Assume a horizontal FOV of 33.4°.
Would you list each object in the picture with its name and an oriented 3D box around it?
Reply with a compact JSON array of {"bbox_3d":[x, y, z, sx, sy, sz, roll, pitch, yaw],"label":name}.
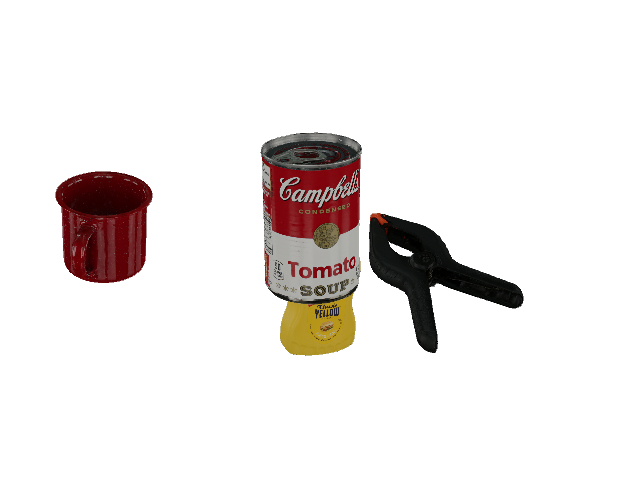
[{"bbox_3d":[-0.006,-0.016,0.735,0.068,0.102,0.068,0,24,0],"label":"soup can"},{"bbox_3d":[0.112,0.030,1.038,0.120,0.039,0.172,-13,49,-25],"label":"clamp"},{"bbox_3d":[-0.216,-0.005,1.047,0.093,0.081,0.117,9,31,4],"label":"mug"},{"bbox_3d":[0.002,0.049,1.344,0.096,0.192,0.058,-5,27,-20],"label":"mustard bottle"}]
